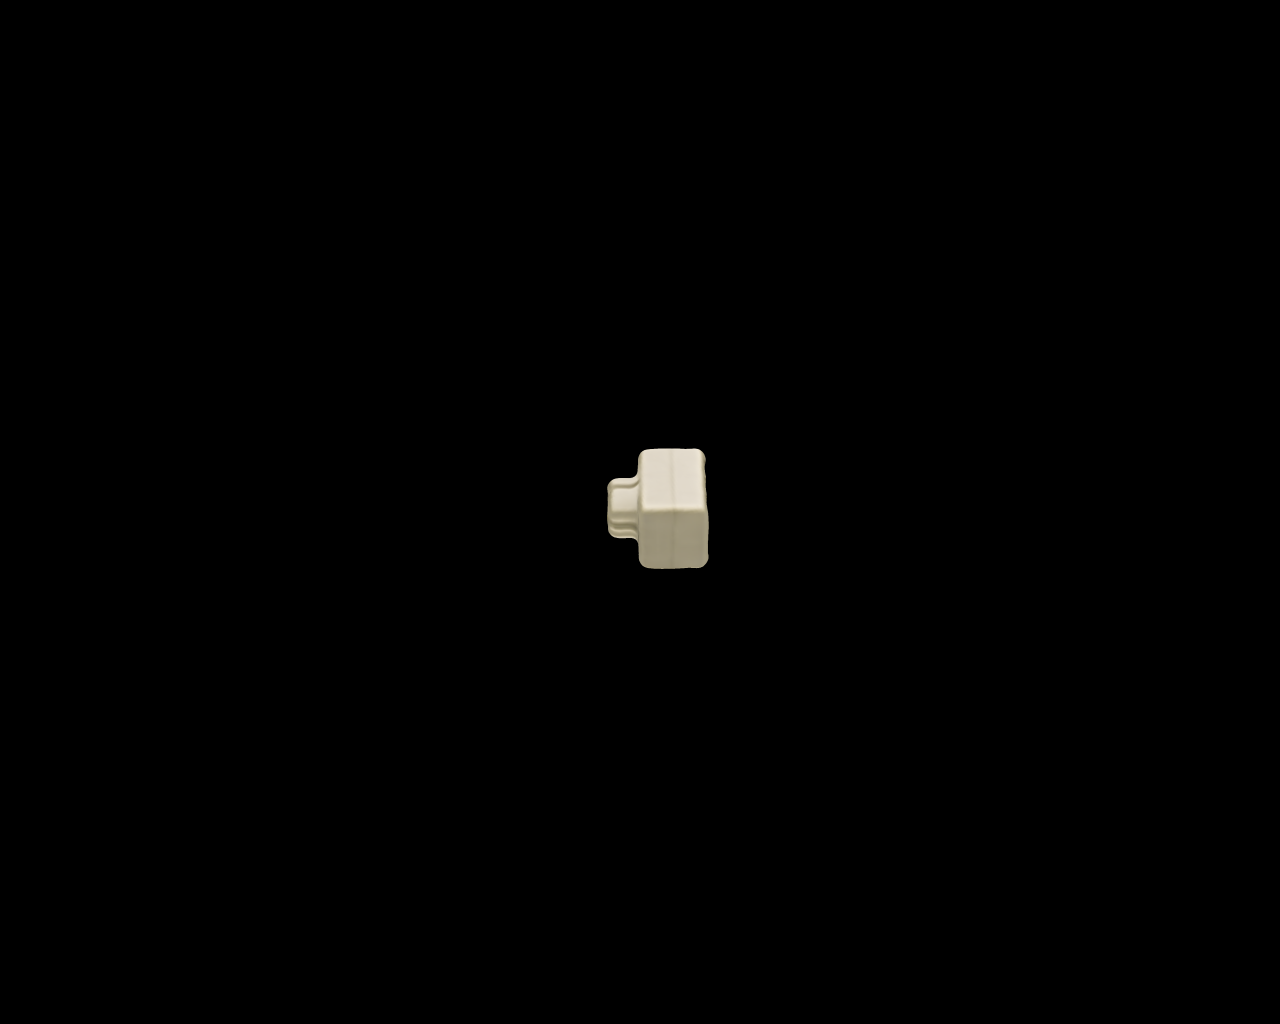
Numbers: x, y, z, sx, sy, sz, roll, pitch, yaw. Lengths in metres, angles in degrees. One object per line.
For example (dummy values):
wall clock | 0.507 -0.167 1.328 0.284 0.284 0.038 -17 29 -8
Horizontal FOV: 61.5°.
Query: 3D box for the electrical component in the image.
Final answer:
electrical component | 0.001 -0.003 0.650 0.077 0.047 0.066 0 37 0
